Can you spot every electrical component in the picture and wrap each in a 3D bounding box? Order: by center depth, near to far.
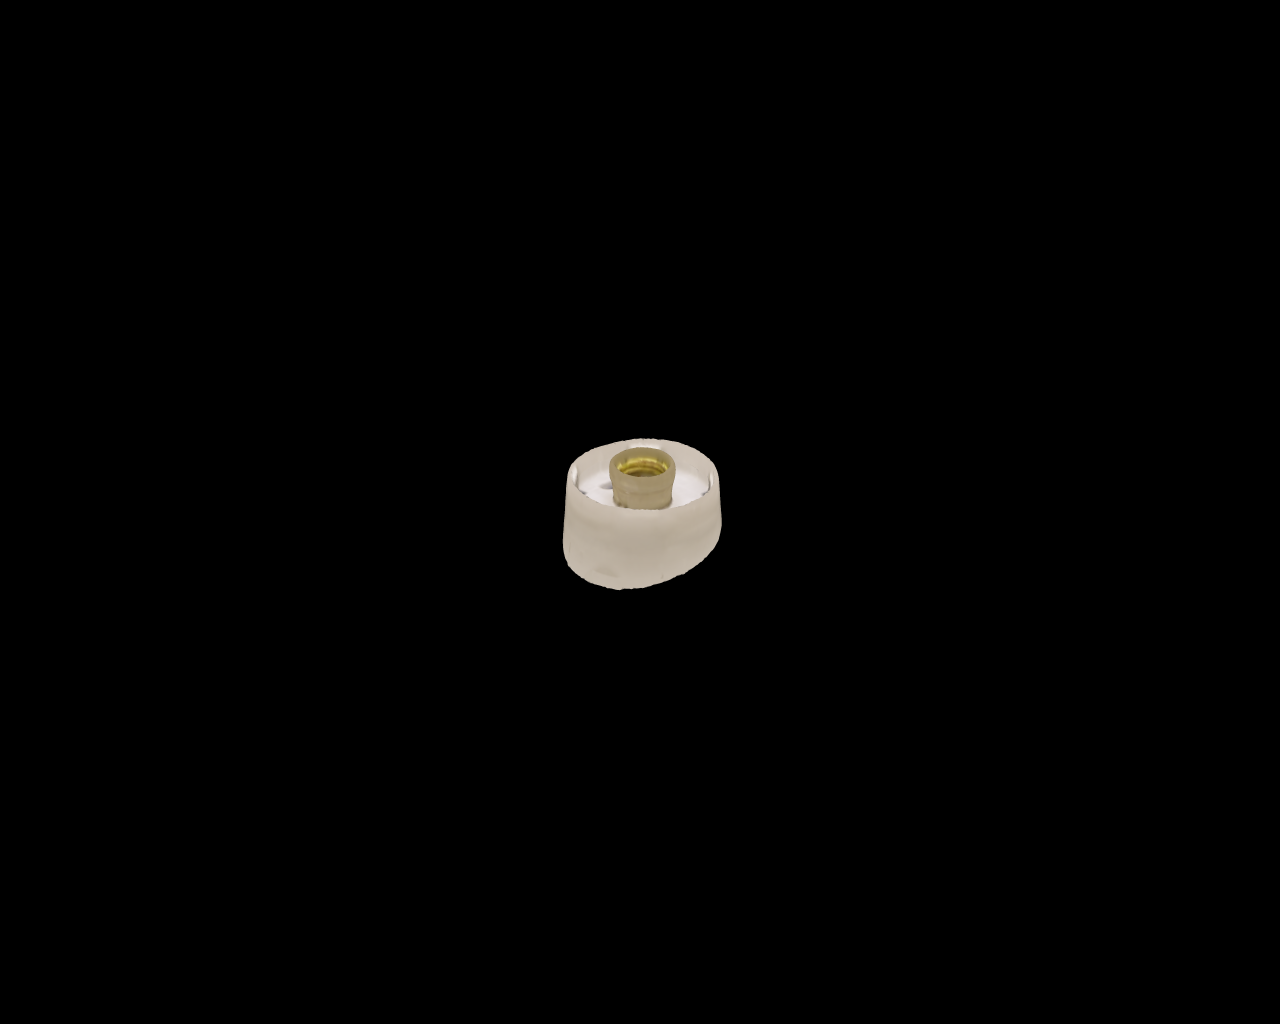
[{"bbox_3d":[0.001,-0.003,0.650,0.099,0.064,0.099,0,31,0],"label":"electrical component"}]
